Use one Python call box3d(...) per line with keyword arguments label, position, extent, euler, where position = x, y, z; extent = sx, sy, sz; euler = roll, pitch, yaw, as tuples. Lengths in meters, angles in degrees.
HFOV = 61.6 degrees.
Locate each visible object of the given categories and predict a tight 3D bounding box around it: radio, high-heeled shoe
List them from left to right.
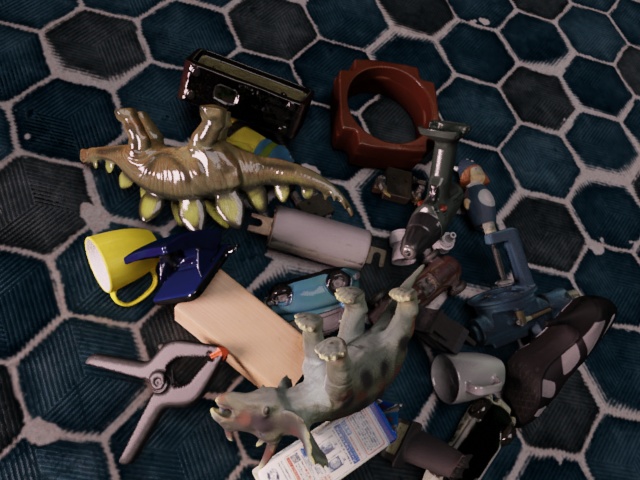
box3d(label="radio", position=(-0.131, -0.263, 0.964), extent=(0.230, 0.073, 0.131), euler=(18, 27, -5))
box3d(label="high-heeled shoe", position=(0.394, 0.200, 0.881), extent=(0.145, 0.248, 0.086), euler=(-5, 31, -23))

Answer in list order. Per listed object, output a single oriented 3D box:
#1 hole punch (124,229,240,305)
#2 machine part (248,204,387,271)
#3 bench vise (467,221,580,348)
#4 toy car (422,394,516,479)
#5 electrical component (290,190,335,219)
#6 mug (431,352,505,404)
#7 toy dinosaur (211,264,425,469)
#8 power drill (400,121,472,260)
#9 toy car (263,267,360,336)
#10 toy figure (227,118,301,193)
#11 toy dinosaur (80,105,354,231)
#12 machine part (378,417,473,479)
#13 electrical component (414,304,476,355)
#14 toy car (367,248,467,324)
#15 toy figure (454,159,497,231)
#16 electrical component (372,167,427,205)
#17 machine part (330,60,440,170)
box3d(label="hole punch", position=(-0.207, 0.024, 0.788), extent=(0.092, 0.142, 0.116), euler=(55, 43, -22))
box3d(label="machine part", position=(-0.002, -0.003, 0.919), extent=(0.243, 0.079, 0.079), euler=(15, 66, -7))
box3d(label="bench vise", position=(0.350, 0.077, 0.941), extent=(0.224, 0.129, 0.240), euler=(-17, 89, -3))
box3d(label="toy car", position=(0.241, 0.333, 0.854), extent=(0.073, 0.056, 0.202), euler=(45, 63, 4))
box3d(label="electrical component", position=(-0.011, -0.054, 0.968), extent=(0.063, 0.021, 0.094), euler=(-25, 77, -21))
box3d(label="mug", position=(0.254, 0.221, 0.878), extent=(0.107, 0.110, 0.080), euler=(-4, 91, -23))
box3d(label="toy dinosaur", position=(0.050, 0.178, 0.769), extent=(0.405, 0.192, 0.131), euler=(-19, 30, -41))
box3d(label="power drill", position=(0.201, -0.094, 0.924), extent=(0.086, 0.207, 0.232), euler=(9, 25, 28))
box3d(label="toy car", position=(-0.005, 0.105, 0.864), extent=(0.162, 0.109, 0.103), euler=(-17, 90, -11))
box3d(label="toy figure", position=(-0.116, -0.151, 0.951), extent=(0.180, 0.082, 0.089), euler=(25, 45, 5))
box3d(label="toy dinosaur", position=(-0.179, -0.112, 0.858), extent=(0.472, 0.105, 0.198), euler=(3, 100, 13))
box3d(label="machine part", position=(0.158, 0.319, 0.813), extent=(0.084, 0.139, 0.039), euler=(-55, 133, -29))
box3d(label="electrical component", position=(0.202, 0.155, 0.882), extent=(0.119, 0.075, 0.048), euler=(41, 73, -28))
box3d(label="toy car", position=(0.172, 0.092, 0.939), extent=(0.202, 0.053, 0.089), euler=(-32, 82, -24))
box3d(label="toy figure", position=(0.304, -0.095, 1.046), extent=(0.064, 0.058, 0.154), euler=(19, 56, -48))
box3d(label="electrical component", position=(0.152, -0.100, 1.014), extent=(0.102, 0.045, 0.078), euler=(19, 67, -6))
box3d(label="machine part", position=(0.123, -0.240, 1.043), extent=(0.201, 0.087, 0.201), euler=(4, 68, -14))
